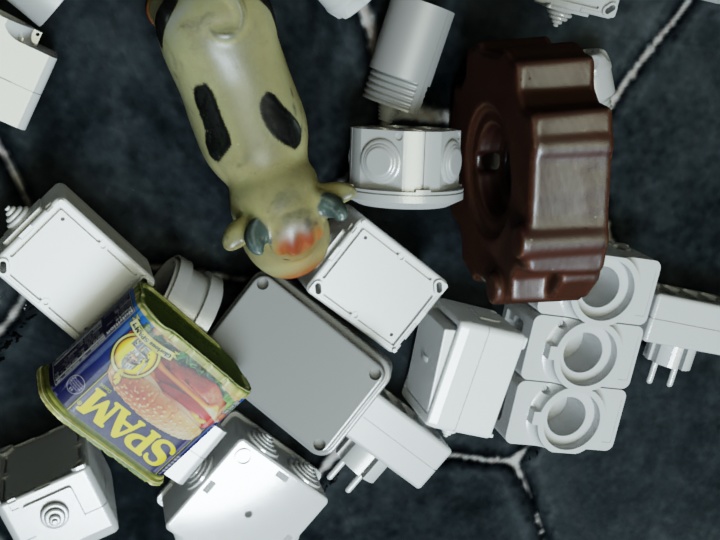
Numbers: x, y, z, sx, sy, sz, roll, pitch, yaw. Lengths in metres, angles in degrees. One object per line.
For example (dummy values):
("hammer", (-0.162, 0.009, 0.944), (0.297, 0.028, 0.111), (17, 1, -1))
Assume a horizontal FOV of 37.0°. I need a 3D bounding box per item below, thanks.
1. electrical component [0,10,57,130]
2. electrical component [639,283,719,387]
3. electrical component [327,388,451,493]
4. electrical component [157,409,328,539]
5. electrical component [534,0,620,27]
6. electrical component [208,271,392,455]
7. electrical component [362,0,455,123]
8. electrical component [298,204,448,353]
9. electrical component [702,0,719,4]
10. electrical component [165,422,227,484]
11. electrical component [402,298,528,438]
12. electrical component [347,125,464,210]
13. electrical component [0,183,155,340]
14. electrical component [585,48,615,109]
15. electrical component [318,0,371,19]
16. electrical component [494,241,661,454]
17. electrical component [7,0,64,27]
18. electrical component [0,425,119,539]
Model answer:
("electrical component", (-0.230, -0.130, 0.637), (0.089, 0.050, 0.055), (24, 98, -21))
("electrical component", (0.242, 0.054, 0.831), (0.083, 0.047, 0.075), (11, 103, -19))
("electrical component", (0.008, 0.129, 0.785), (0.083, 0.047, 0.075), (39, 93, -22))
("electrical component", (-0.083, 0.164, 0.769), (0.100, 0.048, 0.099), (40, 93, -21))
("electrical component", (0.142, -0.212, 0.719), (0.062, 0.061, 0.096), (8, 111, -18))
("electrical component", (-0.042, 0.061, 0.721), (0.113, 0.057, 0.078), (38, 93, 5))
("electrical component", (0.029, -0.137, 0.714), (0.043, 0.043, 0.081), (15, 101, -20))
("electrical component", (0.000, 0.000, 0.737), (0.096, 0.061, 0.061), (37, 93, -22))
("electrical component", (0.275, -0.214, 0.758), (0.089, 0.050, 0.055), (7, 104, -18))
("electrical component", (-0.145, 0.099, 0.730), (0.089, 0.050, 0.055), (39, 92, -22))
("electrical component", (0.069, 0.075, 0.779), (0.061, 0.061, 0.096), (14, 102, -20))
("electrical component", (0.029, -0.069, 0.716), (0.080, 0.080, 0.051), (-1, 101, -16))
("electrical component", (-0.186, -0.009, 0.680), (0.062, 0.061, 0.096), (-45, 113, 0))
("electrical component", (0.164, -0.124, 0.762), (0.035, 0.035, 0.061), (-21, 112, -9))
("electrical component", (-0.018, -0.194, 0.684), (0.043, 0.043, 0.062), (-44, 111, 0))
("electrical component", (0.155, 0.054, 0.798), (0.089, 0.061, 0.150), (7, 104, -18))
("electrical component", (-0.194, -0.199, 0.631), (0.077, 0.043, 0.079), (40, 92, -23))
("electrical component", (-0.197, 0.150, 0.705), (0.062, 0.096, 0.061), (-23, 111, -9))
